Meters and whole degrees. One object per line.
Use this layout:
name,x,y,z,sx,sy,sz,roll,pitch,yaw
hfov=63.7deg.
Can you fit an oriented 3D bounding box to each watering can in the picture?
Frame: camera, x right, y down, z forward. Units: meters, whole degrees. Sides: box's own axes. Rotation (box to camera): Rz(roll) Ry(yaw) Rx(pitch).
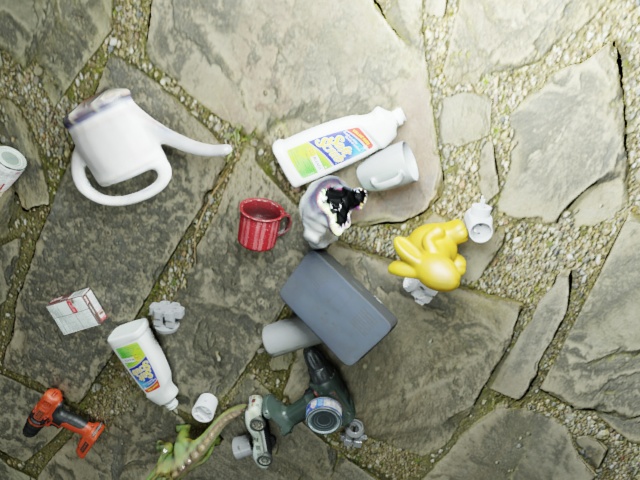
watering can,-0.360,-0.195,1.016,0.346,0.106,0.221,-20,109,16

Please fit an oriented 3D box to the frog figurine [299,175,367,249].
frog figurine,0.003,-0.052,1.029,0.122,0.140,0.157,23,156,-20

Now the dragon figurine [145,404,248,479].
dragon figurine,-0.353,0.569,1.274,0.122,0.247,0.405,45,114,-8
